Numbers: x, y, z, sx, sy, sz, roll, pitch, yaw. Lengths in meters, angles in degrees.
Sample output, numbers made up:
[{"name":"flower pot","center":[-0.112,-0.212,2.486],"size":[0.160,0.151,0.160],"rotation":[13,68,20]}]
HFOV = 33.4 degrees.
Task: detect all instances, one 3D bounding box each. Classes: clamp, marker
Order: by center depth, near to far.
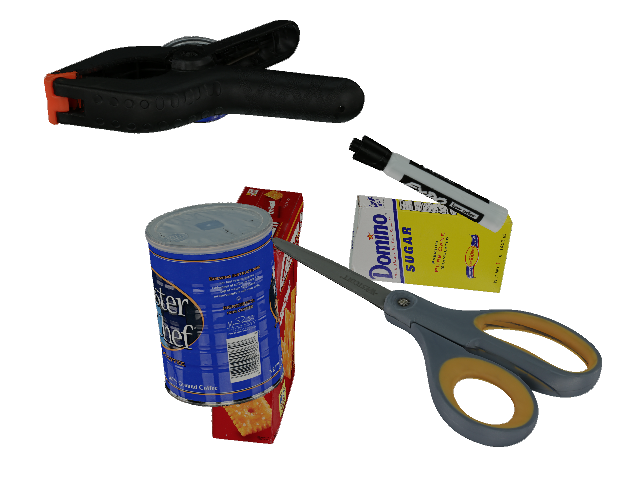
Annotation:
[{"name":"clamp","center":[-0.070,-0.095,0.613],"size":[0.171,0.039,0.120],"rotation":[-3,25,-12]},{"name":"marker","center":[0.075,-0.041,0.750],"size":[0.121,0.020,0.020],"rotation":[27,-3,-6]}]

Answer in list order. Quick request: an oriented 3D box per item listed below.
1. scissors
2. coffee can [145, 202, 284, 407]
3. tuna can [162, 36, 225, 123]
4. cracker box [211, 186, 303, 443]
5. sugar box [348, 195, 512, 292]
[{"name":"scissors","center":[0.043,0.050,0.559],"size":[0.202,0.016,0.096],"rotation":[15,42,21]},{"name":"coffee can","center":[-0.085,0.051,0.882],"size":[0.103,0.140,0.103],"rotation":[-3,21,1]},{"name":"tuna can","center":[-0.119,-0.155,1.031],"size":[0.086,0.086,0.034],"rotation":[0,-34,-12]},{"name":"cracker box","center":[-0.063,0.073,1.091],"size":[0.072,0.214,0.164],"rotation":[6,22,5]},{"name":"sugar box","center":[0.124,0.004,1.227],"size":[0.176,0.093,0.048],"rotation":[4,23,-3]}]
